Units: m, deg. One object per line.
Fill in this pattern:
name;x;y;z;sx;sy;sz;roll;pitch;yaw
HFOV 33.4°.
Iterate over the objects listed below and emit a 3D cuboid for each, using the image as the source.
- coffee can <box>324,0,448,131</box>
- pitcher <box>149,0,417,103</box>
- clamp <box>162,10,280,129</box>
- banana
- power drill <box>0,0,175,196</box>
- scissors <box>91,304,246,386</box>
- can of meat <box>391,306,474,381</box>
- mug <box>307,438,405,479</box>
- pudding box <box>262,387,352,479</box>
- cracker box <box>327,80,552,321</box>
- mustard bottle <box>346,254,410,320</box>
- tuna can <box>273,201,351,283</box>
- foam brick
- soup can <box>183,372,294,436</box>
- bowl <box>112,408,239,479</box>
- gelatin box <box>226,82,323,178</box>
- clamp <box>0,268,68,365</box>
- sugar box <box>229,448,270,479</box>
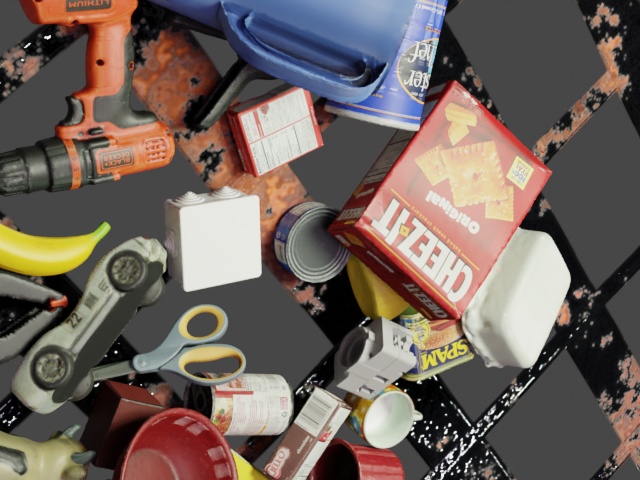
coffee can;0.068;-0.193;1.111;0.102;0.103;0.140;6;102;-33
pitcher;-0.037;-0.225;0.969;0.242;0.149;0.145;18;101;-7
clamp;-0.076;-0.199;1.060;0.171;0.039;0.120;-35;125;-23
banana;-0.292;-0.008;0.990;0.197;0.037;0.069;19;70;-37
power drill;-0.227;-0.139;0.975;0.184;0.057;0.188;-15;116;-31
scissors;-0.176;0.109;1.101;0.201;0.016;0.096;4;65;-11
can of meat;0.131;0.109;1.274;0.101;0.058;0.084;-18;111;-27
mug;0.038;0.291;1.262;0.081;0.093;0.117;14;128;-39
pudding box;-0.014;0.224;1.204;0.113;0.039;0.090;-55;166;-4
cracker box;0.136;-0.043;1.172;0.164;0.072;0.213;41;69;-17
mustard bottle;0.125;0.014;1.239;0.191;0.058;0.096;-28;116;-22
tuna can;-0.008;0.001;1.167;0.086;0.034;0.086;-10;110;-29
foam brick;-0.204;0.192;1.094;0.051;0.053;0.078;20;94;-35
soup can;-0.088;0.178;1.153;0.102;0.069;0.068;6;102;-34
bowl;-0.153;0.249;1.056;0.161;0.055;0.162;21;62;-48
gelatin box;-0.047;-0.116;1.109;0.089;0.030;0.073;-28;119;-22
clamp;-0.337;0.088;0.985;0.209;0.036;0.164;-6;100;-33
sugar box;-0.098;0.294;1.196;0.176;0.048;0.093;43;81;-33
